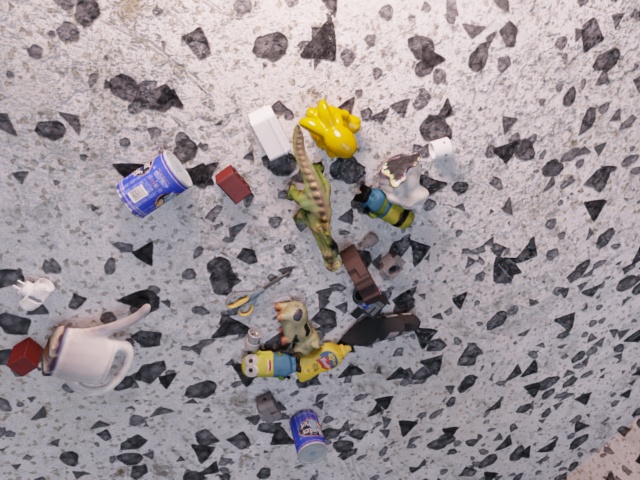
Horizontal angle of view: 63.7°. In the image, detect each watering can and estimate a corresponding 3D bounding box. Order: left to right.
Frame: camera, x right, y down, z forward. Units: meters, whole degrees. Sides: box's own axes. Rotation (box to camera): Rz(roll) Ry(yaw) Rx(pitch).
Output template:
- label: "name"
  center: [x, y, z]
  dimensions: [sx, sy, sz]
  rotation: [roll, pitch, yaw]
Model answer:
- label: "watering can"
  center: [-0.602, 0.282, 1.373]
  dimensions: [0.223, 0.343, 0.106]
  rotation: [20, 22, -26]

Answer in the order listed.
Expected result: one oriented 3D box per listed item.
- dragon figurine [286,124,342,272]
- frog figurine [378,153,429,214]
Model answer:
- label: "dragon figurine"
  center: [0.004, -0.064, 1.264]
  dimensions: [0.122, 0.248, 0.401]
  rotation: [-22, -38, -6]
- label: "frog figurine"
  center: [0.231, -0.150, 1.390]
  dimensions: [0.123, 0.140, 0.156]
  rotation: [8, -29, 31]
